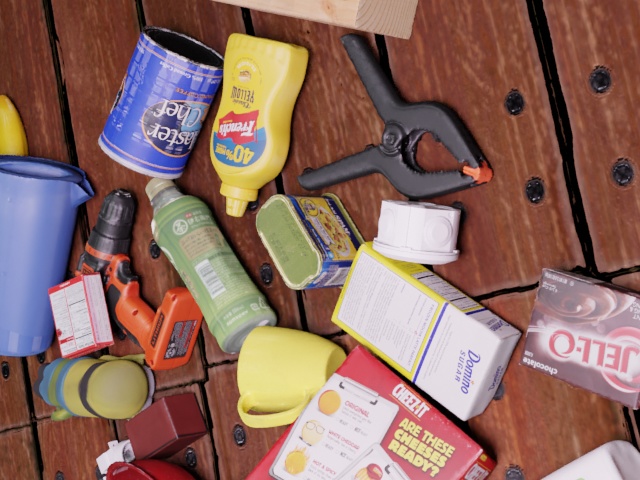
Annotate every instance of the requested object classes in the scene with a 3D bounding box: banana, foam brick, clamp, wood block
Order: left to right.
[{"bbox_3d":[-0.417,-0.096,1.430,0.070,0.037,0.198,5,94,39],"label":"banana"},{"bbox_3d":[-0.177,0.217,1.229,0.078,0.052,0.051,-36,69,32],"label":"foam brick"},{"bbox_3d":[-0.008,-0.266,1.067,0.206,0.090,0.090,20,102,37],"label":"wood block"},{"bbox_3d":[0.075,-0.107,1.034,0.210,0.036,0.164,19,102,35],"label":"clamp"}]

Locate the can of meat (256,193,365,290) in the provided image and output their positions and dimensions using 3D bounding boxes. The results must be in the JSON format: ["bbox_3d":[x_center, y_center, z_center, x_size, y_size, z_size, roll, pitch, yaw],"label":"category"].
[{"bbox_3d":[-0.007,0.001,1.071,0.058,0.083,0.102,-44,65,30],"label":"can of meat"}]

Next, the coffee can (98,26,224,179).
[{"bbox_3d":[-0.175,-0.153,1.193,0.103,0.102,0.140,39,113,32],"label":"coffee can"}]

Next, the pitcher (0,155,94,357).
[{"bbox_3d":[-0.388,0.016,1.348,0.149,0.144,0.243,27,110,49],"label":"pitcher"}]

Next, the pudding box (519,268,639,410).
[{"bbox_3d":[0.234,0.081,0.905,0.114,0.039,0.090,20,103,37],"label":"pudding box"}]

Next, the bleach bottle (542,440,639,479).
[{"bbox_3d":[0.187,0.275,0.931,0.251,0.067,0.102,-44,62,33],"label":"bleach bottle"}]

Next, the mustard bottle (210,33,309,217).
[{"bbox_3d":[-0.073,-0.119,1.140,0.096,0.058,0.192,19,103,36],"label":"mustard bottle"}]

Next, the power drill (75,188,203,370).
[{"bbox_3d":[-0.214,0.053,1.257,0.188,0.057,0.184,32,114,37],"label":"power drill"}]

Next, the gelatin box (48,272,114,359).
[{"bbox_3d":[-0.282,0.090,1.262,0.073,0.030,0.089,-21,79,41],"label":"gelatin box"}]

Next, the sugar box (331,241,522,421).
[{"bbox_3d":[0.097,0.082,1.011,0.176,0.048,0.093,35,118,30],"label":"sugar box"}]

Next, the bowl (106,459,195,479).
[{"bbox_3d":[-0.169,0.304,1.199,0.162,0.055,0.162,27,134,32],"label":"bowl"}]

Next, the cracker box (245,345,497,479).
[{"bbox_3d":[0.034,0.234,1.001,0.164,0.072,0.213,39,87,31],"label":"cracker box"}]
